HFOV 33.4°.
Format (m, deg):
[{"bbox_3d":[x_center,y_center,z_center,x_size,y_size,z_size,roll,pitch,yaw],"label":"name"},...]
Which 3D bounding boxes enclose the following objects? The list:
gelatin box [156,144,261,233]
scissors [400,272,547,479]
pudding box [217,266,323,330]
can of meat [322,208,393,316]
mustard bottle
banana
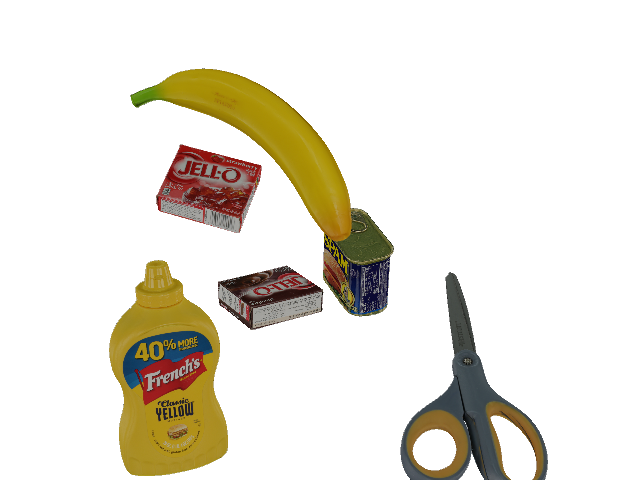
[{"bbox_3d":[-0.112,-0.054,1.079,0.089,0.073,0.030,16,-37,4],"label":"gelatin box"},{"bbox_3d":[0.080,0.091,0.695,0.096,0.016,0.202,-10,39,-12],"label":"scissors"},{"bbox_3d":[-0.066,0.075,1.413,0.113,0.039,0.090,-15,27,-30],"label":"pudding box"},{"bbox_3d":[0.040,0.026,1.224,0.057,0.084,0.102,-13,38,-19],"label":"can of meat"},{"bbox_3d":[-0.136,0.109,0.941,0.096,0.192,0.058,-8,20,-16],"label":"mustard bottle"},{"bbox_3d":[-0.045,-0.076,0.797,0.198,0.069,0.037,33,-7,13],"label":"banana"}]
